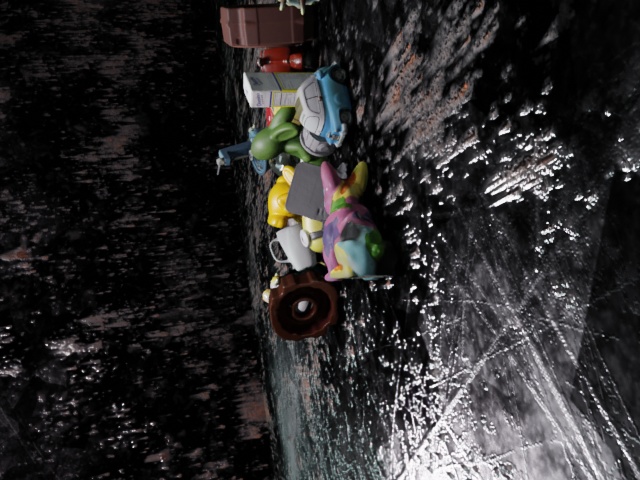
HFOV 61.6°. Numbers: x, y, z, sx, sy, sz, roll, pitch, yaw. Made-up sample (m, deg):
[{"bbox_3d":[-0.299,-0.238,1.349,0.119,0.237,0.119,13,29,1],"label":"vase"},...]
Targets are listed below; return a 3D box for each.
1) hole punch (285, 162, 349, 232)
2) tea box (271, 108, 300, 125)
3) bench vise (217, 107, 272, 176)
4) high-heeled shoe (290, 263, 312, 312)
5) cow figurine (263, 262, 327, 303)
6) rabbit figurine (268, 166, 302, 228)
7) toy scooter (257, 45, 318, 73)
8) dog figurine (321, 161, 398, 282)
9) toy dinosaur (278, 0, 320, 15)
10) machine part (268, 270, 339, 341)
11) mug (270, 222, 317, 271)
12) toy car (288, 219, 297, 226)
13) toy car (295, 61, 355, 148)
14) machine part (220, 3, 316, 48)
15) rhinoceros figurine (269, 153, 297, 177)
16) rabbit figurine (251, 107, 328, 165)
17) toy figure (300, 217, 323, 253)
[{"bbox_3d":[0.005,-0.091,1.097,0.092,0.116,0.142,21,-93,-68],"label":"hole punch"},{"bbox_3d":[-0.070,-0.343,1.312,0.170,0.098,0.068,-115,23,-48],"label":"tea box"},{"bbox_3d":[-0.215,-0.281,1.668,0.224,0.241,0.128,57,151,27],"label":"bench vise"},{"bbox_3d":[-0.022,0.082,1.437,0.248,0.145,0.086,-63,19,12],"label":"high-heeled shoe"},{"bbox_3d":[-0.061,0.106,1.332,0.068,0.167,0.098,-125,29,-72],"label":"cow figurine"},{"bbox_3d":[-0.048,-0.106,1.360,0.173,0.122,0.162,17,105,59],"label":"rabbit figurine"},{"bbox_3d":[-0.089,-0.424,1.275,0.184,0.135,0.075,-129,34,-67],"label":"toy scooter"},{"bbox_3d":[0.057,-0.038,0.932,0.191,0.108,0.219,146,120,-75],"label":"dog figurine"},{"bbox_3d":[-0.090,-0.610,1.107,0.405,0.131,0.192,56,145,38],"label":"toy dinosaur"},{"bbox_3d":[-0.040,0.157,1.278,0.056,0.179,0.179,-119,26,-63],"label":"machine part"},{"bbox_3d":[-0.059,0.022,1.274,0.081,0.110,0.107,123,125,-80],"label":"mug"},{"bbox_3d":[-0.065,-0.066,1.510,0.089,0.053,0.202,160,105,-72],"label":"toy car"},{"bbox_3d":[0.003,-0.262,1.052,0.109,0.103,0.161,123,140,-70],"label":"toy car"},{"bbox_3d":[-0.122,-0.496,1.238,0.202,0.201,0.087,-125,29,-62],"label":"machine part"},{"bbox_3d":[-0.092,-0.248,1.402,0.112,0.073,0.190,-114,22,-53],"label":"rhinoceros figurine"},{"bbox_3d":[-0.068,-0.218,1.208,0.159,0.170,0.121,105,154,-57],"label":"rabbit figurine"},{"bbox_3d":[-0.001,-0.062,1.196,0.082,0.089,0.180,2,-90,-63],"label":"toy figure"}]
